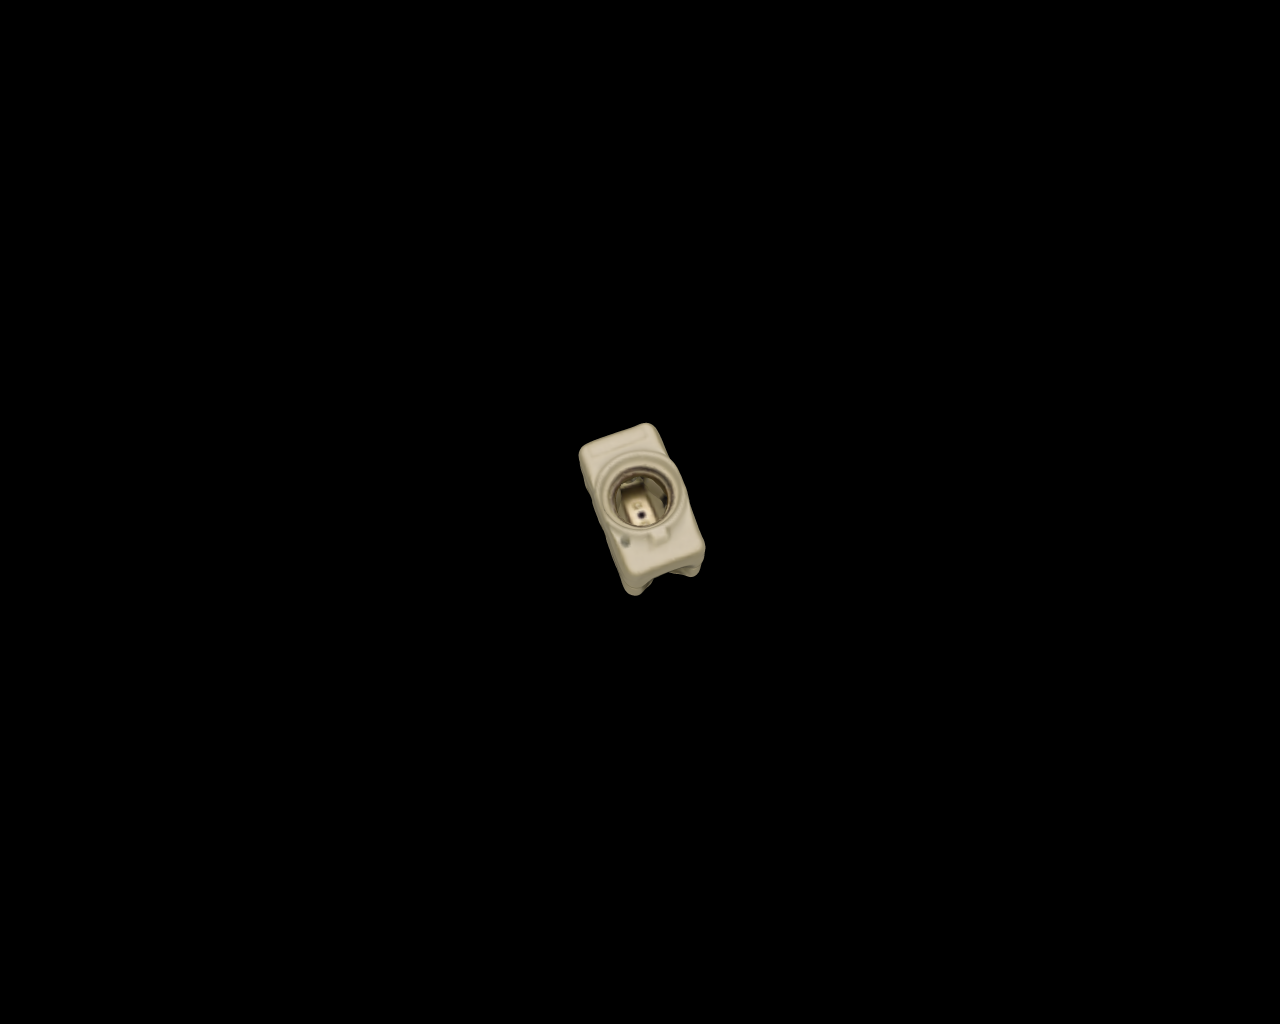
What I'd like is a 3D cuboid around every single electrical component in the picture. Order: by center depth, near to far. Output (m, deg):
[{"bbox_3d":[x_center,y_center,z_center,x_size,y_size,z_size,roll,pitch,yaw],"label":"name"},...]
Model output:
[{"bbox_3d":[0.001,-0.003,0.650,0.050,0.089,0.055,-19,-19,-7],"label":"electrical component"}]
